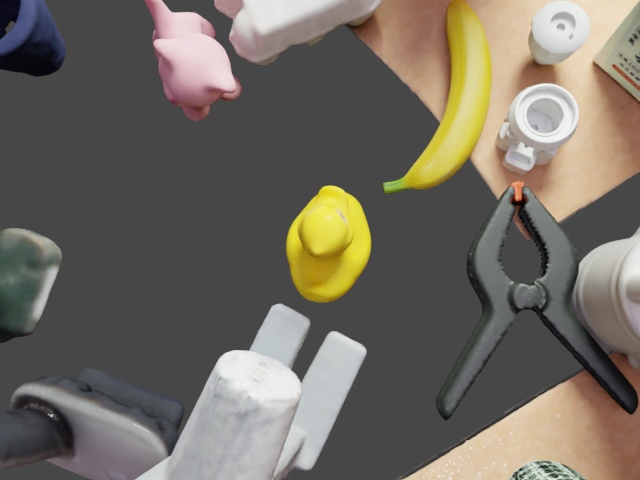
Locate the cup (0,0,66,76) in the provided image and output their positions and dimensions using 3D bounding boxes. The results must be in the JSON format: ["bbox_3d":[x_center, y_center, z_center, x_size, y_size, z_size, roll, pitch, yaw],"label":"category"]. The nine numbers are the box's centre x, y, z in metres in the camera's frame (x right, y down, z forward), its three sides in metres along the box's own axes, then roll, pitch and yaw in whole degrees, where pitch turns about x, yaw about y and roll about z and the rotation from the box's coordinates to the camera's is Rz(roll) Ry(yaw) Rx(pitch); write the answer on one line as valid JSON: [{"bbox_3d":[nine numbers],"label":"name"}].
[{"bbox_3d":[-0.292,-0.209,0.547,0.091,0.095,0.118,-14,82,4],"label":"cup"}]

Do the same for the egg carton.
[{"bbox_3d":[-0.022,-0.233,0.536,0.150,0.069,0.107,-24,81,2],"label":"egg carton"}]

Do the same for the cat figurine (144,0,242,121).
[{"bbox_3d":[-0.119,-0.164,0.513,0.067,0.118,0.128,-30,81,2],"label":"cat figurine"}]

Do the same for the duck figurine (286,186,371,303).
[{"bbox_3d":[0.005,0.002,0.496,0.077,0.086,0.105,12,84,7],"label":"duck figurine"}]

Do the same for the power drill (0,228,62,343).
[{"bbox_3d":[-0.306,0.024,0.462,0.075,0.208,0.230,17,85,8],"label":"power drill"}]

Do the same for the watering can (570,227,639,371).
[{"bbox_3d":[0.260,0.031,0.413,0.101,0.194,0.173,-16,82,4],"label":"watering can"}]

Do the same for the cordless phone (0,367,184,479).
[{"bbox_3d":[-0.196,0.164,0.445,0.147,0.185,0.094,14,85,8],"label":"cordless phone"}]

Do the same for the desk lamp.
[{"bbox_3d":[-0.057,0.153,0.419,0.118,0.213,0.203,25,86,8],"label":"desk lamp"}]
